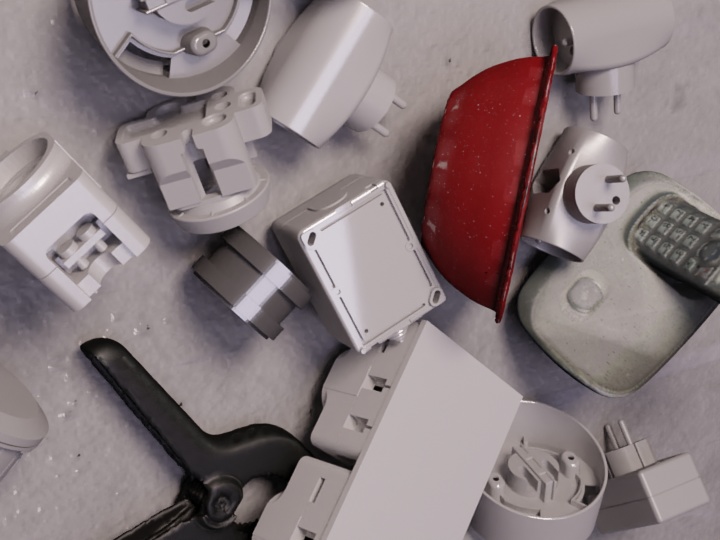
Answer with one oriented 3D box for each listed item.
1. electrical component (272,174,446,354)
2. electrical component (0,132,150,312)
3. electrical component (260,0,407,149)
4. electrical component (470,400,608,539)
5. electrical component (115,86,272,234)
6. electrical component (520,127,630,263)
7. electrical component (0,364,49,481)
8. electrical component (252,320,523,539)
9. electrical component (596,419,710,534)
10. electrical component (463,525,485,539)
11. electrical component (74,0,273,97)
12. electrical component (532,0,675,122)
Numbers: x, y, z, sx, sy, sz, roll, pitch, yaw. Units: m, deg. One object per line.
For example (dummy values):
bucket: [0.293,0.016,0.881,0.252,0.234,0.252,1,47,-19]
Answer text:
electrical component: [0.000,0.000,0.622,0.062,0.061,0.096,-32,110,-15]
electrical component: [-0.149,-0.028,0.521,0.050,0.089,0.055,-45,123,-7]
electrical component: [-0.008,-0.102,0.596,0.079,0.044,0.077,30,93,-33]
electrical component: [0.116,0.141,0.726,0.099,0.099,0.064,-13,120,-24]
electrical component: [-0.081,-0.056,0.565,0.078,0.058,0.057,-15,122,4]
electrical component: [0.142,-0.047,0.671,0.043,0.079,0.077,24,86,-16]
electrical component: [-0.202,0.074,0.538,0.080,0.080,0.051,37,94,-33]
electrical component: [0.013,0.133,0.658,0.105,0.060,0.186,39,70,-37]
electrical component: [0.202,0.147,0.792,0.047,0.083,0.075,-16,77,-23]
electrical component: [0.086,0.238,0.770,0.074,0.052,0.138,-42,122,-8]
electrical component: [-0.091,-0.138,0.525,0.099,0.064,0.099,-10,113,-25]
electrical component: [0.152,-0.133,0.671,0.077,0.044,0.079,-18,116,-22]
